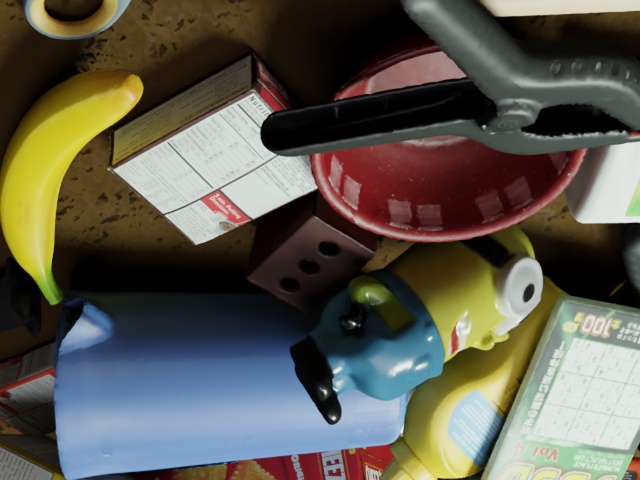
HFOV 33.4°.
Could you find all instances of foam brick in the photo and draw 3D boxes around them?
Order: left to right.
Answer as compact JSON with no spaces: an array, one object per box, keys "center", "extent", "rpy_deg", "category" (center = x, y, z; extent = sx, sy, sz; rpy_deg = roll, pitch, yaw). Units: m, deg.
[{"center":[-0.005,0.001,0.700],"extent":[0.053,0.051,0.078],"rpy_deg":[30,130,-20],"category":"foam brick"}]

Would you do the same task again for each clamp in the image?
[{"center":[0.082,-0.071,0.538],"extent":[0.209,0.036,0.165],"rpy_deg":[7,159,-30],"category":"clamp"},{"center":[0.258,0.034,0.772],"extent":[0.120,0.039,0.171],"rpy_deg":[-6,145,-5],"category":"clamp"}]

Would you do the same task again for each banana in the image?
[{"center":[-0.159,-0.043,0.646],"extent":[0.069,0.037,0.198],"rpy_deg":[32,133,1],"category":"banana"}]

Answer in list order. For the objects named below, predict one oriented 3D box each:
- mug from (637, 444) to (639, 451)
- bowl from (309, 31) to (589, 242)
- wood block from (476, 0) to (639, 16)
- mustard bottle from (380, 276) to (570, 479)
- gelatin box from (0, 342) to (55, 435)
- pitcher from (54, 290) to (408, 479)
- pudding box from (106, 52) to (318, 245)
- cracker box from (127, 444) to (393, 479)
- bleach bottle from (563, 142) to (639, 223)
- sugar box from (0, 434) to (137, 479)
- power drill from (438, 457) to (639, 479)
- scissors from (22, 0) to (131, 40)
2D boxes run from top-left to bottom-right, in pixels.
[{"center":[0.300,0.124,0.849],"extent":[0.081,0.093,0.117],"rpy_deg":[6,108,-2],"category":"mug"},{"center":[0.073,-0.070,0.627],"extent":[0.162,0.055,0.162],"rpy_deg":[-2,139,-2],"category":"bowl"},{"center":[0.169,-0.168,0.493],"extent":[0.206,0.091,0.090],"rpy_deg":[-3,140,-1],"category":"wood block"},{"center":[0.120,0.119,0.786],"extent":[0.191,0.058,0.096],"rpy_deg":[-42,131,1],"category":"mustard bottle"},{"center":[-0.219,0.120,0.847],"extent":[0.089,0.030,0.073],"rpy_deg":[-22,137,22],"category":"gelatin box"},{"center":[-0.065,0.105,0.769],"extent":[0.242,0.145,0.149],"rpy_deg":[-1,179,-6],"category":"pitcher"},{"center":[-0.059,-0.052,0.653],"extent":[0.114,0.039,0.090],"rpy_deg":[-26,132,21],"category":"pudding box"},{"center":[-0.046,0.219,0.902],"extent":[0.214,0.072,0.164],"rpy_deg":[-14,160,13],"category":"cracker box"},{"center":[0.280,-0.058,0.649],"extent":[0.250,0.068,0.103],"rpy_deg":[-1,140,-6],"category":"bleach bottle"},{"center":[-0.168,0.199,0.806],"extent":[0.176,0.048,0.093],"rpy_deg":[22,177,23],"category":"sugar box"},{"center":[0.191,0.212,0.911],"extent":[0.184,0.057,0.188],"rpy_deg":[4,167,-2],"category":"power drill"},{"center":[-0.078,-0.144,0.563],"extent":[0.201,0.016,0.096],"rpy_deg":[2,140,-5],"category":"scissors"}]
